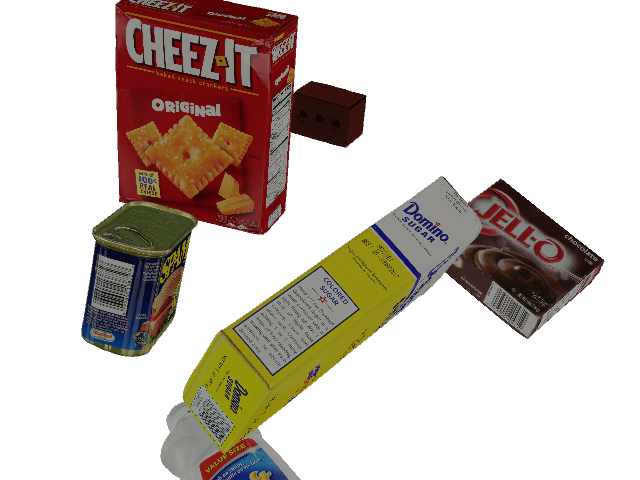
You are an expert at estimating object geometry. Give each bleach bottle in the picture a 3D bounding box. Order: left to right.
[{"bbox_3d":[-0.057,0.199,0.766,0.102,0.068,0.251,-18,34,-24],"label":"bleach bottle"}]

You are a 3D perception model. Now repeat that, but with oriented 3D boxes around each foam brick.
[{"bbox_3d":[0.009,-0.152,1.280,0.078,0.053,0.051,17,32,21],"label":"foam brick"}]

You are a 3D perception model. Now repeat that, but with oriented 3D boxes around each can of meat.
[{"bbox_3d":[-0.133,0.027,0.781,0.057,0.084,0.102,15,18,5],"label":"can of meat"}]

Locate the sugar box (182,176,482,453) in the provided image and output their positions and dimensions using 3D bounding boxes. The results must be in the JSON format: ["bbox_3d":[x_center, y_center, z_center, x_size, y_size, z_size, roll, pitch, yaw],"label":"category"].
[{"bbox_3d":[0.009,0.039,0.593,0.175,0.048,0.093,-32,-14,-33],"label":"sugar box"}]

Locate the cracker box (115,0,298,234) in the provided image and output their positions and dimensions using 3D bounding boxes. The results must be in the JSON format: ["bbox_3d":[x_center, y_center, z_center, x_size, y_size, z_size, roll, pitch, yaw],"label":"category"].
[{"bbox_3d":[-0.115,-0.124,1.044,0.164,0.214,0.072,14,33,15],"label":"cracker box"}]

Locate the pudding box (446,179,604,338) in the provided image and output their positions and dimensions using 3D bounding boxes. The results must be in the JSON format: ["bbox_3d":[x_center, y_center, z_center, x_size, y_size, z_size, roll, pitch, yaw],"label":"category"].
[{"bbox_3d":[0.155,0.013,0.857,0.089,0.113,0.039,-35,-23,-31],"label":"pudding box"}]
